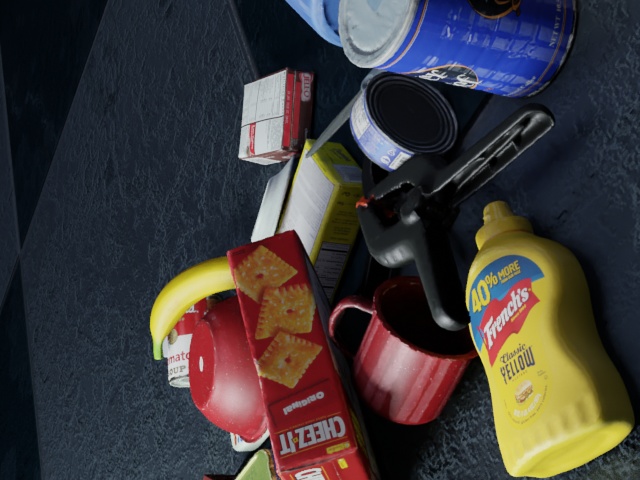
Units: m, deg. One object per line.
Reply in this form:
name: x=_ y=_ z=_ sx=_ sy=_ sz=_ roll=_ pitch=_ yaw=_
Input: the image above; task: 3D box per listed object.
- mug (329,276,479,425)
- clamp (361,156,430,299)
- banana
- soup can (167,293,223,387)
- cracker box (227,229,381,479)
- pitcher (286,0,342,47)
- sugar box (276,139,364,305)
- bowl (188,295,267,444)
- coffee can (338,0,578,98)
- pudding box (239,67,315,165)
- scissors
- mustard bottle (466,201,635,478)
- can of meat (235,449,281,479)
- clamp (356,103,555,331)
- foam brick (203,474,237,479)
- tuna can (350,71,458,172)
mug: x=0.061 y=0.083 z=0.826 sx=0.093 sy=0.117 sz=0.082 roll=-64 pitch=-4 yaw=-55
clamp: x=0.061 y=-0.027 z=0.924 sx=0.120 sy=0.039 sz=0.171 roll=-44 pitch=42 yaw=43
banana: x=-0.128 y=0.059 z=1.188 sx=0.198 sy=0.037 sz=0.069 roll=-34 pitch=89 yaw=28
soup can: x=-0.145 y=0.117 z=1.250 sx=0.069 sy=0.068 sz=0.102 roll=-33 pitch=56 yaw=56
cracker box: x=-0.010 y=0.125 z=0.902 sx=0.164 sy=0.072 sz=0.214 roll=68 pitch=-175 yaw=-53
pitcher: x=0.005 y=-0.290 z=1.010 sx=0.243 sy=0.144 sz=0.149 roll=-123 pitch=34 yaw=-45
sugar box: x=-0.007 y=0.001 z=1.038 sx=0.093 sy=0.048 sz=0.176 roll=-122 pitch=43 yaw=-52
bowl: x=-0.096 y=0.127 z=1.092 sx=0.162 sy=0.055 sz=0.162 roll=-177 pitch=90 yaw=-67
coffee can: x=0.099 y=-0.164 z=0.773 sx=0.103 sy=0.140 sz=0.103 roll=-22 pitch=65 yaw=59
pudding box: x=-0.047 y=-0.132 z=1.152 sx=0.114 sy=0.039 sz=0.090 roll=-2 pitch=82 yaw=60
scissors: x=0.060 y=-0.132 z=0.927 sx=0.202 sy=0.016 sz=0.096 roll=-57 pitch=43 yaw=17
mustard bottle: x=0.144 y=0.056 z=0.727 sx=0.096 sy=0.058 sz=0.191 roll=-48 pitch=43 yaw=45
can of meat: x=-0.028 y=0.234 z=0.987 sx=0.102 sy=0.083 sz=0.057 roll=-57 pitch=38 yaw=41
clamp: x=0.088 y=-0.030 z=0.790 sx=0.164 sy=0.036 sz=0.210 roll=-62 pitch=22 yaw=-1
foam brick: x=-0.088 y=0.280 z=1.123 sx=0.078 sy=0.052 sz=0.051 roll=5 pitch=89 yaw=61
tuna can: x=0.068 y=-0.095 z=0.875 sx=0.034 sy=0.086 sz=0.086 roll=-51 pitch=42 yaw=48
